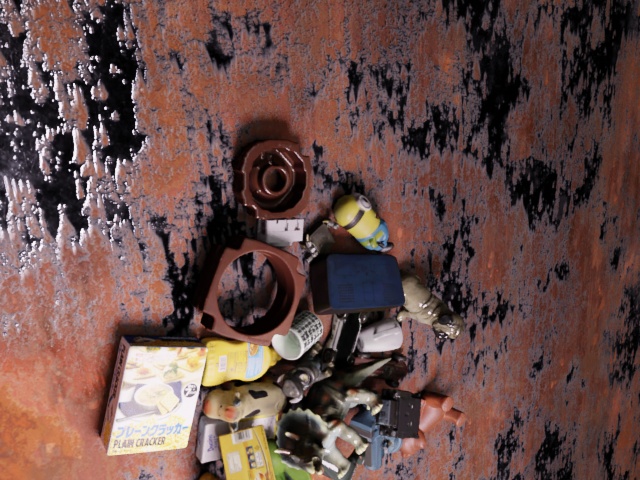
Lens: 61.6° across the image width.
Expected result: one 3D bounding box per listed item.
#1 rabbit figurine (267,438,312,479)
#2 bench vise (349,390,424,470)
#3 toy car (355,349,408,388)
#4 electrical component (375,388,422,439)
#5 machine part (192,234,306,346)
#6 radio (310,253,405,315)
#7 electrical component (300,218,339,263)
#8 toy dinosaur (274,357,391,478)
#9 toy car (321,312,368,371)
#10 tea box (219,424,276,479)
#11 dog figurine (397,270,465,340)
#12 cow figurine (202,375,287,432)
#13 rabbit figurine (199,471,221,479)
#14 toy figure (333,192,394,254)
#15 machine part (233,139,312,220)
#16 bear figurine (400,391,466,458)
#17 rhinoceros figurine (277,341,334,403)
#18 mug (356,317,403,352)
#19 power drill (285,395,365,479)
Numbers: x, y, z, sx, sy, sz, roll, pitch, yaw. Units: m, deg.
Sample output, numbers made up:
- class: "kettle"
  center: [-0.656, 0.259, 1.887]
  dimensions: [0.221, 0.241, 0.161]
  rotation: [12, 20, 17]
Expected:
- class: "rabbit figurine"
  center: [-0.100, 0.517, 1.180]
  dimensions: [0.159, 0.121, 0.170]
  rotation: [-2, 104, -8]
- class: "bench vise"
  center: [0.162, 0.465, 1.407]
  dimensions: [0.240, 0.129, 0.223]
  rotation: [-23, 105, -51]
- class: "toy car"
  center: [0.154, 0.336, 1.404]
  dimensions: [0.202, 0.053, 0.089]
  rotation: [16, 95, -38]
- class: "electrical component"
  center: [0.193, 0.426, 1.319]
  dimensions: [0.134, 0.058, 0.115]
  rotation: [22, 66, -44]
- class: "machine part"
  center: [-0.144, 0.103, 1.101]
  dimensions: [0.201, 0.087, 0.201]
  rotation: [23, 82, -32]
- class: "radio"
  center: [0.089, 0.101, 1.261]
  dimensions: [0.229, 0.073, 0.131]
  rotation: [2, 74, -37]
- class: "electrical component"
  center: [-0.001, -0.004, 1.215]
  dimensions: [0.102, 0.045, 0.078]
  rotation: [-39, 119, -22]
- class: "toy dinosaur"
  center: [0.028, 0.376, 1.212]
  dimensions: [0.192, 0.131, 0.405]
  rotation: [34, 39, -1]
- class: "toy car"
  center: [0.059, 0.232, 1.310]
  dimensions: [0.073, 0.056, 0.201]
  rotation: [16, 91, -31]
- class: "tea box"
  center: [-0.142, 0.474, 1.094]
  dimensions: [0.098, 0.068, 0.169]
  rotation: [-11, 67, -10]
- class: "dog figurine"
  center: [0.267, 0.158, 1.353]
  dimensions: [0.172, 0.191, 0.121]
  rotation: [44, 75, -32]
- class: "cow figurine"
  center: [-0.158, 0.345, 1.139]
  dimensions: [0.195, 0.127, 0.085]
  rotation: [8, 91, -38]
- class: "rabbit figurine"
  center: [-0.206, 0.582, 1.136]
  dimensions: [0.122, 0.173, 0.162]
  rotation: [9, 100, -32]
- class: "toy figure"
  center: [0.104, -0.034, 1.261]
  dimensions: [0.089, 0.082, 0.180]
  rotation: [-50, 126, -16]
- class: "machine part"
  center: [-0.099, -0.126, 1.112]
  dimensions: [0.179, 0.056, 0.179]
  rotation: [-8, 105, -33]
- class: "bear figurine"
  center: [0.293, 0.524, 1.502]
  dimensions: [0.196, 0.132, 0.120]
  rotation: [-49, 118, -22]
- class: "rhinoceros figurine"
  center: [-0.035, 0.293, 1.199]
  dimensions: [0.112, 0.190, 0.073]
  rotation: [-33, 88, 13]
- class: "mug"
  center: [0.147, 0.243, 1.345]
  dimensions: [0.107, 0.109, 0.081]
  rotation: [-12, 80, -23]
- class: "power drill"
  center: [0.000, 0.494, 1.273]
  dimensions: [0.207, 0.086, 0.232]
  rotation: [19, 95, -9]
